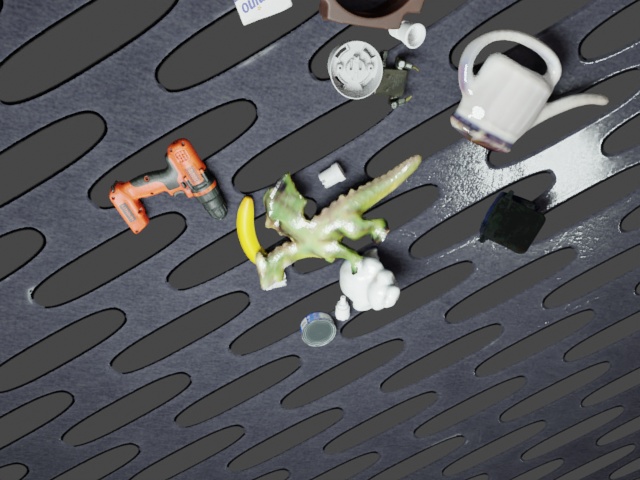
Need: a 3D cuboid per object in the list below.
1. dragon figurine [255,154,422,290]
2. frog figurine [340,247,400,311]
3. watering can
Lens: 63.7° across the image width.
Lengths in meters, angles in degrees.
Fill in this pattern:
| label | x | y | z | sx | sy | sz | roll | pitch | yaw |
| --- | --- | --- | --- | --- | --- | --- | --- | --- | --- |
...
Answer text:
| label | x | y | z | sx | sy | sz | roll | pitch | yaw |
| --- | --- | --- | --- | --- | --- | --- | --- | --- | --- |
| dragon figurine | 0.003 | -0.053 | 1.051 | 0.241 | 0.125 | 0.405 | 23 | 112 | -26 |
| frog figurine | 0.109 | 0.104 | 1.147 | 0.122 | 0.163 | 0.135 | 11 | 118 | -16 |
| watering can | 0.405 | -0.272 | 1.029 | 0.346 | 0.106 | 0.221 | 21 | 114 | -22 |
